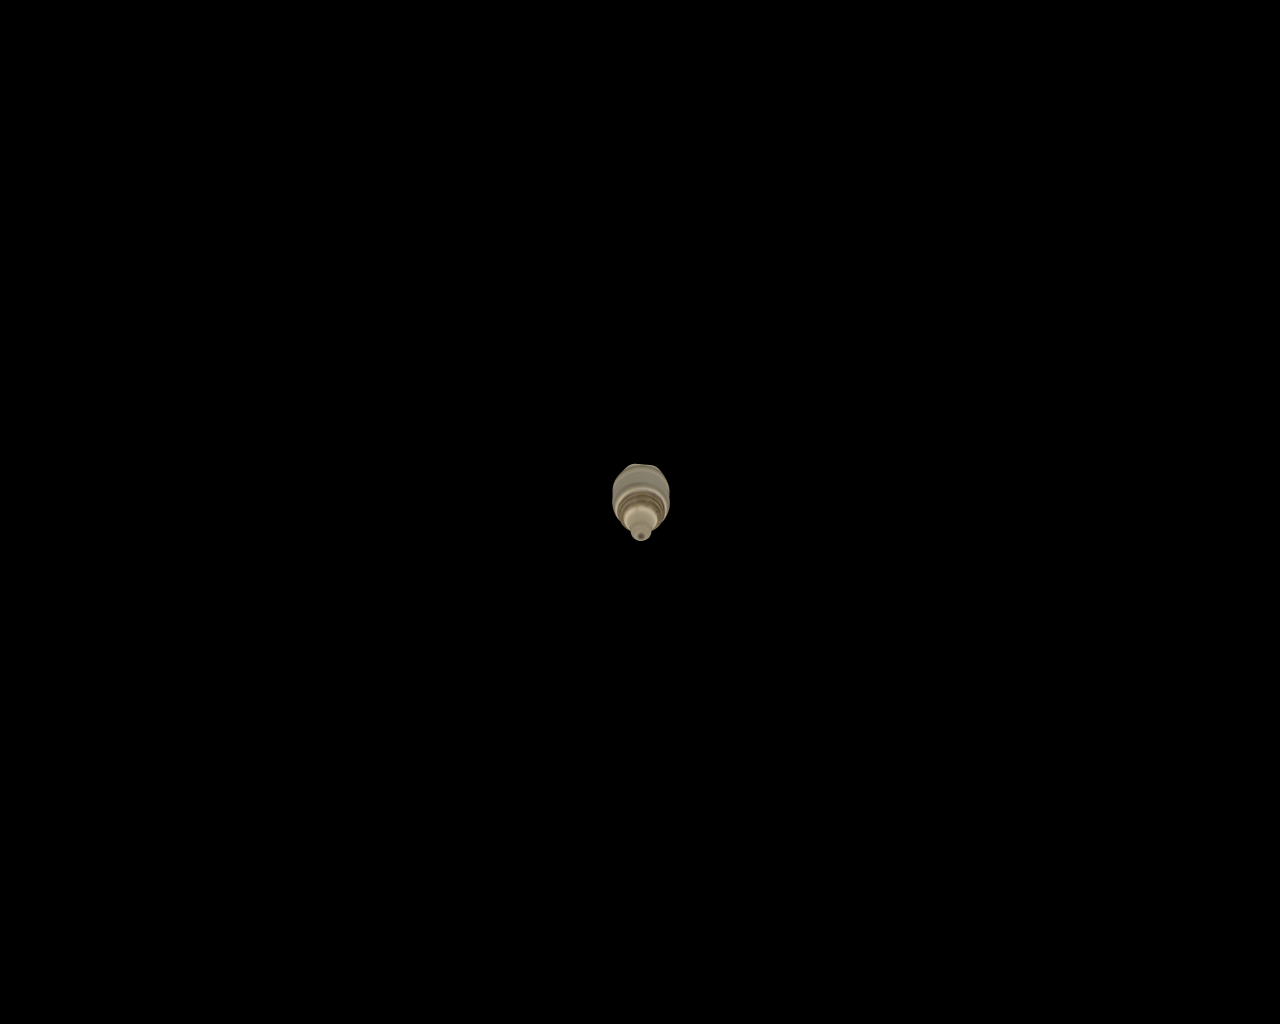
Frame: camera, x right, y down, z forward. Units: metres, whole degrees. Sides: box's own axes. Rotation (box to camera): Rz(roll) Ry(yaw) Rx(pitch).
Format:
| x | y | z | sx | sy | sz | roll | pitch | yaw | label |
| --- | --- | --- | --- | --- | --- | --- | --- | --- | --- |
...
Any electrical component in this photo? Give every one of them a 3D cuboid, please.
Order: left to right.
| x | y | z | sx | sy | sz | roll | pitch | yaw | label |
| --- | --- | --- | --- | --- | --- | --- | --- | --- | --- |
| 0.001 | -0.003 | 0.650 | 0.035 | 0.035 | 0.061 | 0 | 34 | 0 | electrical component |
